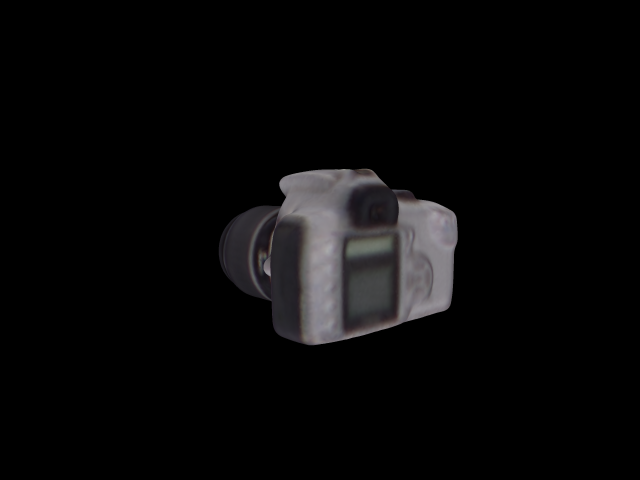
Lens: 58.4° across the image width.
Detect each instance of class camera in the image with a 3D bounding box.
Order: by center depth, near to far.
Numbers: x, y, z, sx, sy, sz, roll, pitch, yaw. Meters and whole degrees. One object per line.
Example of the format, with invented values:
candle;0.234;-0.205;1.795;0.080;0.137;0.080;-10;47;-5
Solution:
camera;0.004;0.001;0.400;0.144;0.101;0.136;-6;9;-42
